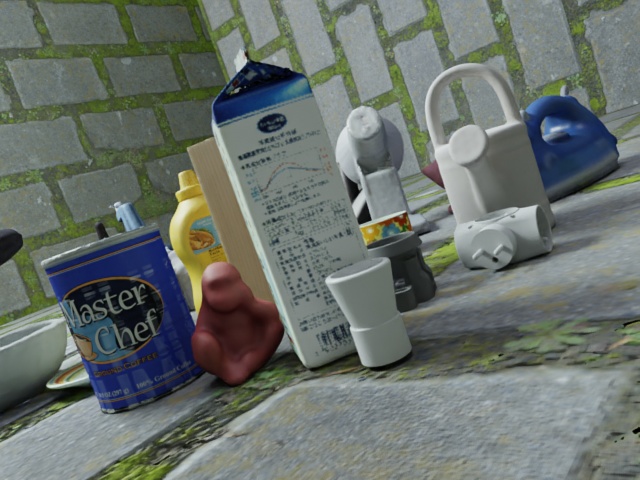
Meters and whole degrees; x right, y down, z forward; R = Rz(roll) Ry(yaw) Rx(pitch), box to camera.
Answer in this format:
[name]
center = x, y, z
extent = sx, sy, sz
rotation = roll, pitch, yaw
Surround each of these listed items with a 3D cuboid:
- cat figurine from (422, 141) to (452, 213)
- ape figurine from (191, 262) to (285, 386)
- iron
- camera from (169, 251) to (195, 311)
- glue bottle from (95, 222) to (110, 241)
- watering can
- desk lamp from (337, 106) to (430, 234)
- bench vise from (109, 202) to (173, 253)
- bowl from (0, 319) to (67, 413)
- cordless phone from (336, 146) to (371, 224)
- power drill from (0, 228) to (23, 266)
[cat figurine]
center = 0.237, -0.110, 0.961
extent = 0.067, 0.118, 0.127
rotation = -23, 7, -32
[ape figurine]
center = -0.073, 0.063, 0.470
extent = 0.078, 0.092, 0.076
rotation = -21, 6, -14
[iron]
center = 0.328, -0.140, 0.820
extent = 0.118, 0.141, 0.259
rotation = -13, 8, 46
[camera]
center = -0.212, 0.055, 0.976
extent = 0.136, 0.101, 0.143
rotation = -14, 8, 43
[glue bottle]
center = -0.273, 0.057, 0.788
extent = 0.037, 0.173, 0.078
rotation = -21, 6, -13
[watering can]
center = 0.176, -0.093, 0.611
extent = 0.101, 0.194, 0.173
rotation = -19, 6, 3
[desk lamp]
center = 0.098, -0.111, 0.945
extent = 0.118, 0.213, 0.203
rotation = -19, 6, 5
[bench vise]
center = -0.325, 0.018, 1.111
extent = 0.206, 0.220, 0.122
rotation = -15, 7, 37
[bowl]
center = -0.368, 0.156, 0.663
extent = 0.167, 0.075, 0.167
rotation = -19, 6, 2
[cordless phone]
center = 0.064, -0.104, 1.138
extent = 0.094, 0.185, 0.147
rotation = -20, 6, -8
[power drill]
center = -0.463, 0.111, 0.731
extent = 0.075, 0.208, 0.230
rotation = -14, 8, 43
